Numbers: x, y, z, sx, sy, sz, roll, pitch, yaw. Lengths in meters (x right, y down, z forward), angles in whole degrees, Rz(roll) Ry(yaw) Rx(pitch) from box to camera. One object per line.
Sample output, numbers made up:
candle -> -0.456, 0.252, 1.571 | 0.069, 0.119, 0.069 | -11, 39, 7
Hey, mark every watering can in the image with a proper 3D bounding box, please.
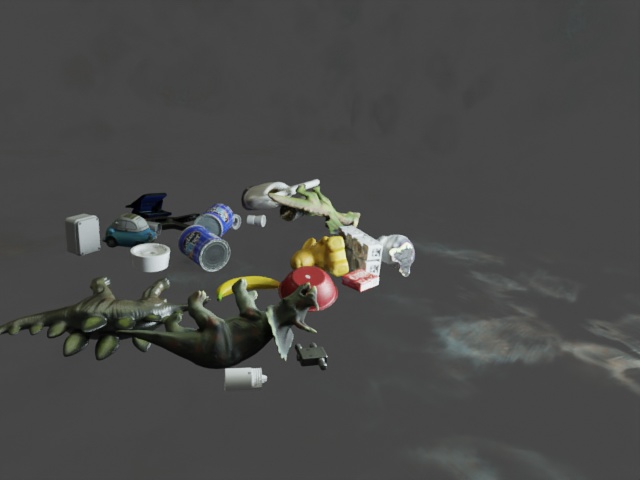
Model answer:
watering can -> -0.177, -0.191, 2.122 | 0.223, 0.103, 0.351 | -3, 14, 42

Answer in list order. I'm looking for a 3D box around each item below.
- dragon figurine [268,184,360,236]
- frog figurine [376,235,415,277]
dragon figurine -> 0.006, -0.098, 1.947 | 0.246, 0.120, 0.411 | 41, 27, 31
frog figurine -> 0.224, 0.038, 1.670 | 0.136, 0.123, 0.160 | 33, -8, -33
